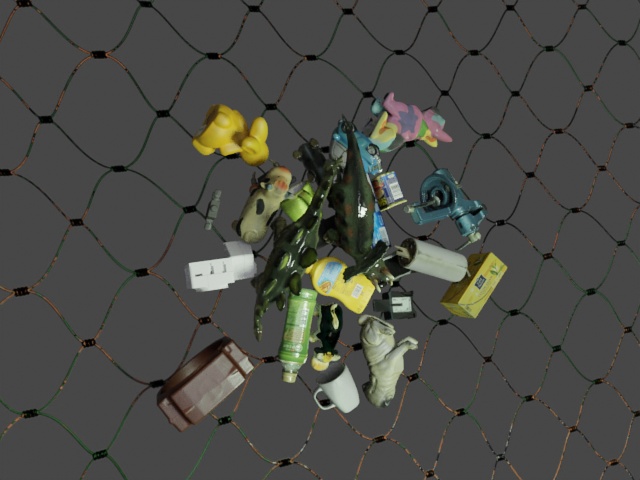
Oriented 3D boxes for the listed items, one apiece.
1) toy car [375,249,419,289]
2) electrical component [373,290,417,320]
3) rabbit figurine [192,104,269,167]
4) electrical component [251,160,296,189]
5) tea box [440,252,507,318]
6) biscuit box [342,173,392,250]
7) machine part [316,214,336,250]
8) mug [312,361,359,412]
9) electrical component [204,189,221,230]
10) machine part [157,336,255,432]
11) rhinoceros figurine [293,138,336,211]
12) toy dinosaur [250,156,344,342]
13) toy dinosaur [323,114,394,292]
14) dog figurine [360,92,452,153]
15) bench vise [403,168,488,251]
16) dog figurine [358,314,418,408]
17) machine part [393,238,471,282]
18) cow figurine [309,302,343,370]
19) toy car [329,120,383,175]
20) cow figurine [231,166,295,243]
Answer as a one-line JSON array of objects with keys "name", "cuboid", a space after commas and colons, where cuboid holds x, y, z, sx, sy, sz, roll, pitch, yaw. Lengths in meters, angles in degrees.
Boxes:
[{"name": "toy car", "cuboid": [0.191, 0.066, 1.383, 0.202, 0.056, 0.073, -21, 99, -17]}, {"name": "electrical component", "cuboid": [0.184, 0.169, 1.371, 0.119, 0.048, 0.075, -5, 79, -18]}, {"name": "rabbit figurine", "cuboid": [-0.184, -0.239, 1.253, 0.173, 0.162, 0.122, 38, 63, -29]}, {"name": "electrical component", "cuboid": [-0.118, -0.145, 1.306, 0.102, 0.045, 0.078, -41, 121, -9]}, {"name": "tea box", "cuboid": [0.407, 0.118, 1.425, 0.068, 0.098, 0.169, 39, 74, -12]}, {"name": "biscuit box", "cuboid": [0.117, -0.065, 1.366, 0.059, 0.063, 0.202, -18, 91, -19]}, {"name": "machine part", "cuboid": [-0.003, -0.004, 1.336, 0.139, 0.039, 0.084, -26, 99, -19]}, {"name": "mug", "cuboid": [0.041, 0.368, 1.298, 0.109, 0.081, 0.107, -37, 106, -21]}, {"name": "electrical component", "cuboid": [-0.250, -0.069, 1.248, 0.021, 0.063, 0.094, 16, 82, -16]}, {"name": "machine part", "cuboid": [-0.248, 0.298, 1.146, 0.201, 0.201, 0.087, -38, 95, -17]}, {"name": "rhinoceros figurine", "cuboid": [0.004, -0.157, 1.319, 0.073, 0.112, 0.190, -33, 84, -1]}, {"name": "toy dinosaur", "cuboid": [-0.059, 0.024, 1.196, 0.105, 0.199, 0.471, 19, 101, -16]}, {"name": "toy dinosaur", "cuboid": [0.081, -0.059, 1.205, 0.131, 0.192, 0.404, -18, 122, -13]}, {"name": "dog figurine", "cuboid": [0.230, -0.280, 1.399, 0.219, 0.108, 0.191, 25, 78, -17]}, {"name": "bench vise", "cuboid": [0.315, -0.078, 1.390, 0.240, 0.129, 0.223, -14, 82, -36]}, {"name": "dog figurine", "cuboid": [0.134, 0.300, 1.332, 0.172, 0.121, 0.190, 33, 94, 21]}, {"name": "machine part", "cuboid": [0.283, 0.051, 1.348, 0.243, 0.079, 0.079, 15, 81, -27]}, {"name": "cow figurine", "cuboid": [0.019, 0.233, 1.292, 0.068, 0.098, 0.167, 6, 84, -24]}, {"name": "toy car", "cuboid": [0.076, -0.210, 1.327, 0.103, 0.109, 0.162, -40, 68, -7]}, {"name": "cow figurine", "cuboid": [-0.128, -0.081, 1.226, 0.085, 0.127, 0.194, 25, 101, -24]}]
